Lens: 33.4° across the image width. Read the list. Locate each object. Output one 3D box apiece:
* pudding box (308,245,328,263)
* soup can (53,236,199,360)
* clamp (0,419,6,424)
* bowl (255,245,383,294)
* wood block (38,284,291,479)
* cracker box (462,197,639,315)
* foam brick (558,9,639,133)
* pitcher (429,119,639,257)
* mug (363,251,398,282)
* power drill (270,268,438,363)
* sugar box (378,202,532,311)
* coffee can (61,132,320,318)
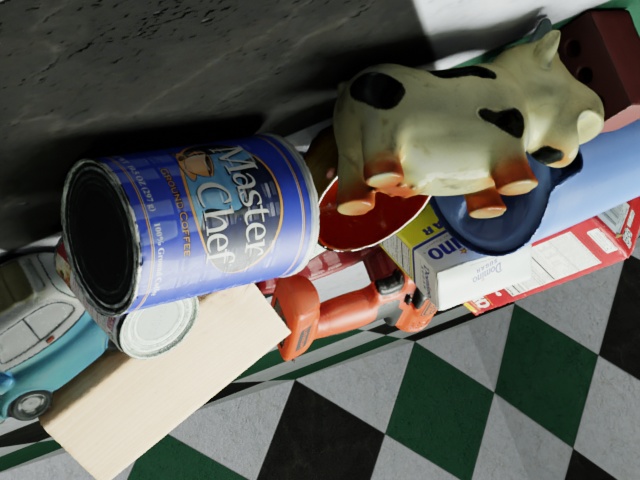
[{"bbox_3d":[-0.023,-0.021,0.884,0.089,0.039,0.114,16,152,-30],"label":"pudding box"},{"bbox_3d":[-0.142,0.032,0.783,0.068,0.102,0.068,-25,136,-27],"label":"soup can"},{"bbox_3d":[-0.385,0.154,1.026,0.210,0.036,0.164,0,179,0],"label":"clamp"},{"bbox_3d":[-0.007,0.001,1.063,0.162,0.055,0.162,-20,169,-4],"label":"bowl"},{"bbox_3d":[-0.143,0.099,0.924,0.206,0.090,0.090,-39,-145,-7],"label":"wood block"},{"bbox_3d":[0.243,-0.023,1.125,0.214,0.072,0.164,-28,-155,48],"label":"cracker box"},{"bbox_3d":[0.207,-0.122,0.780,0.051,0.078,0.053,-13,167,-41],"label":"foam brick"},{"bbox_3d":[0.204,-0.077,0.903,0.242,0.149,0.145,-16,141,-37],"label":"pitcher"},{"bbox_3d":[0.088,-0.003,1.149,0.093,0.081,0.117,-13,167,-36],"label":"mug"},{"bbox_3d":[0.049,0.050,1.044,0.187,0.057,0.185,-12,149,-19],"label":"power drill"},{"bbox_3d":[0.102,-0.011,0.944,0.093,0.048,0.176,-18,-148,-17],"label":"sugar box"},{"bbox_3d":[-0.086,-0.013,0.710,0.140,0.103,0.103,-12,167,-37],"label":"coffee can"}]
